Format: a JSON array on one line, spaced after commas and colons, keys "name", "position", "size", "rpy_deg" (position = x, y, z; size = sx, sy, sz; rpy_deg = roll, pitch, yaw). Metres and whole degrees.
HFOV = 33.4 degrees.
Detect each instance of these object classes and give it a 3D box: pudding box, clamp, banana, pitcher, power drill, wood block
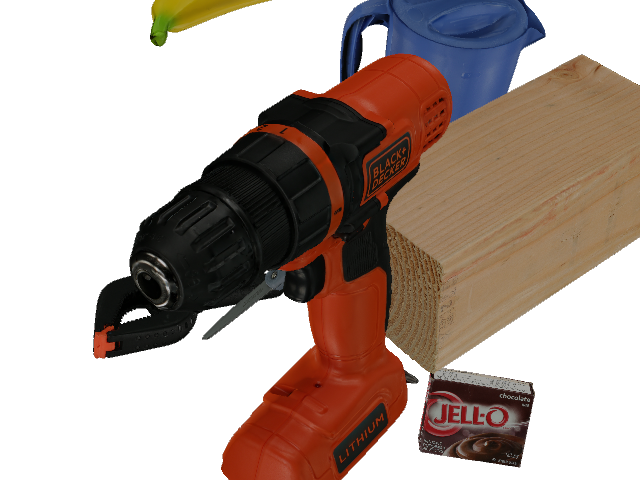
[{"name": "pudding box", "position": [0.168, 0.190, 1.154], "size": [0.113, 0.090, 0.039], "rpy_deg": [8, 21, 2]}, {"name": "clamp", "position": [-0.154, 0.047, 1.027], "size": [0.165, 0.036, 0.209], "rpy_deg": [26, 35, 26]}, {"name": "banana", "position": [-0.038, -0.175, 0.738], "size": [0.197, 0.070, 0.037], "rpy_deg": [-22, -35, -20]}, {"name": "pitcher", "position": [0.109, -0.138, 1.066], "size": [0.144, 0.243, 0.149], "rpy_deg": [-32, 57, -32]}, {"name": "power drill", "position": [-0.007, 0.029, 0.464], "size": [0.057, 0.188, 0.184], "rpy_deg": [25, 42, 28]}, {"name": "wood block", "position": [0.115, -0.021, 0.644], "size": [0.205, 0.090, 0.091], "rpy_deg": [-29, 48, -27]}]

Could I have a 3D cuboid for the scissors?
[{"name": "scissors", "position": [-0.023, 0.036, 0.866], "size": [0.016, 0.202, 0.096], "rpy_deg": [28, 19, -37]}]
